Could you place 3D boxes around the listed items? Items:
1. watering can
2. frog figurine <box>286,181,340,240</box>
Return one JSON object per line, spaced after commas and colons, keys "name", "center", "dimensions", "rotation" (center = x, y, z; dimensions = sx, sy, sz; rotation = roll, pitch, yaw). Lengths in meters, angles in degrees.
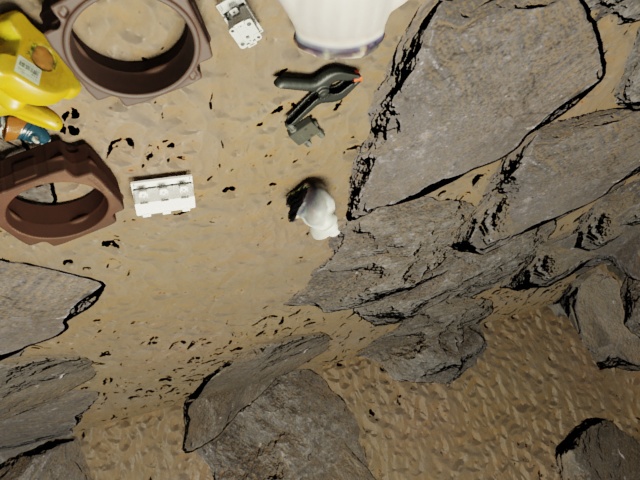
{"name": "watering can", "center": [-0.006, -0.378, 0.773], "dimensions": [0.348, 0.106, 0.219], "rotation": [-6, -32, -7]}
{"name": "frog figurine", "center": [0.004, -0.063, 1.244], "dimensions": [0.158, 0.122, 0.139], "rotation": [31, 5, -31]}
